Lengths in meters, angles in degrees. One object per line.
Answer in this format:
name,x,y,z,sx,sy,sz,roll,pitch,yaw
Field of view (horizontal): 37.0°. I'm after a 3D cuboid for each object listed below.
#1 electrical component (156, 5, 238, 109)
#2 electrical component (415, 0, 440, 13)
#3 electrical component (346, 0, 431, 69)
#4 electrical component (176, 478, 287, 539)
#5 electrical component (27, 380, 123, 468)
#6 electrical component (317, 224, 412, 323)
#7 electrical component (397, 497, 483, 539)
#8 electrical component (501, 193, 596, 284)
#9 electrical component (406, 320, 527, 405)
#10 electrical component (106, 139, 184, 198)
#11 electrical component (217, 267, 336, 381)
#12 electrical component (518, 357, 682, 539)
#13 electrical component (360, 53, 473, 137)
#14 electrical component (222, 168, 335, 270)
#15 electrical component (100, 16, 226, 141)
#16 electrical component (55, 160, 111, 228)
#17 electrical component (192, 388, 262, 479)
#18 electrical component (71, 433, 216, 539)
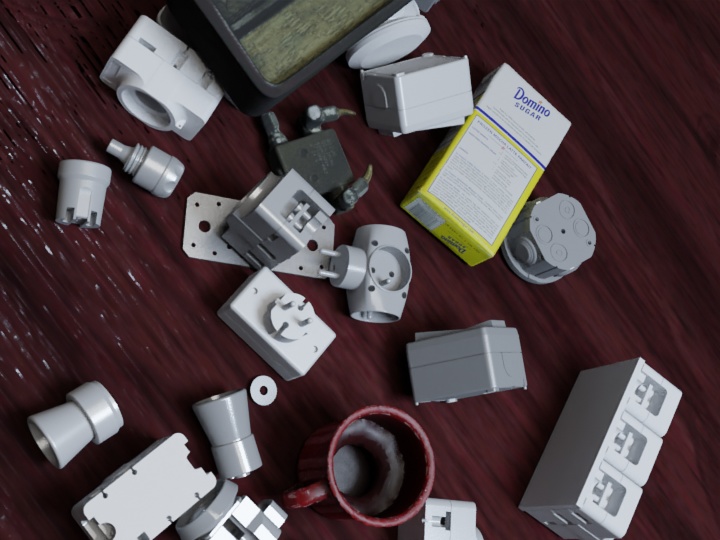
electrical component,-0.107,-0.200,0.913,0.113,0.057,0.078,44,63,-10
electrical component,0.049,-0.294,0.988,0.100,0.100,0.048,30,66,-7
electrical component,0.019,-0.218,0.966,0.080,0.080,0.051,-19,82,-28
electrical component,-0.102,0.196,0.816,0.057,0.058,0.078,48,62,-11
electrical component,-0.209,0.113,0.792,0.055,0.045,0.045,-33,92,-29
electrical component,0.000,0.000,0.920,0.079,0.044,0.077,12,72,-27
electrical component,0.066,0.237,0.891,0.056,0.050,0.089,10,73,-22
electrical component,0.177,-0.030,1.011,0.080,0.051,0.080,7,74,-24
electrical component,0.084,0.079,0.919,0.062,0.096,0.061,6,72,-55
electrical component,-0.175,-0.085,0.865,0.061,0.035,0.035,30,66,-14
electrical component,-0.061,0.040,0.865,0.083,0.076,0.047,45,63,-9
electrical component,0.218,0.162,0.960,0.062,0.089,0.150,37,64,-13
electrical component,0.057,-0.159,0.973,0.096,0.062,0.061,-20,113,-28
electrical component,-0.070,-0.041,0.867,0.056,0.089,0.050,44,63,-10
electrical component,-0.161,-0.153,0.879,0.089,0.050,0.055,35,65,-14
electrical component,-0.216,-0.059,0.836,0.040,0.040,0.046,9,80,-24
electrical component,-0.102,0.130,0.843,0.044,0.044,0.065,-17,90,-28
electrical component,-0.161,0.168,0.795,0.089,0.056,0.050,-38,95,-28
